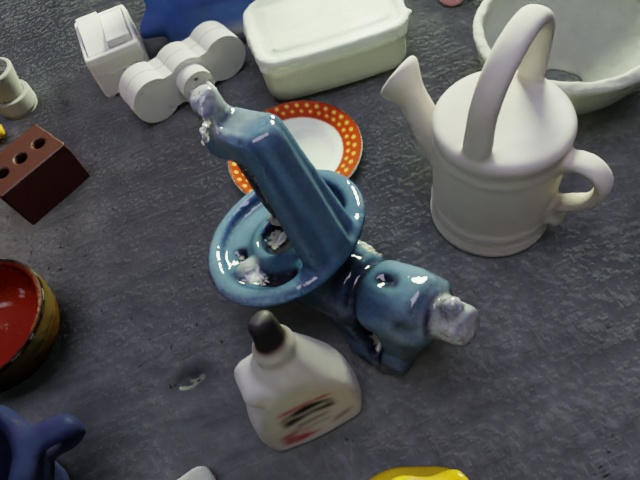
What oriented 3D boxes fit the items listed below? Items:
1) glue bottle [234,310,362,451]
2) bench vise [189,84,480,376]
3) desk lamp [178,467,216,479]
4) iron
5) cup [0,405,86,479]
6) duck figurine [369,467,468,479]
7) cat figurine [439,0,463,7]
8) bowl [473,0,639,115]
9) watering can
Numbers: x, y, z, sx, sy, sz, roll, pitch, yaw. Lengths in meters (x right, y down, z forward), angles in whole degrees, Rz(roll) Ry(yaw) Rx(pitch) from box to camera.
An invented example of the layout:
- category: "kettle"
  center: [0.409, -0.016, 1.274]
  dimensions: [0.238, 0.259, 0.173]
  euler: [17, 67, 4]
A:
- category: "glue bottle"
  center: [-0.018, 0.085, 0.354]
  dimensions: [0.078, 0.173, 0.037]
  euler: [-28, 57, -7]
- category: "bench vise"
  center: [0.007, -0.009, 0.380]
  dimensions: [0.207, 0.220, 0.121]
  euler: [9, 60, 16]
- category: "desk lamp"
  center: [-0.084, 0.204, 0.268]
  dimensions: [0.118, 0.214, 0.202]
  euler: [-34, 59, -11]
- category: "iron"
  center: [-0.093, -0.318, 0.639]
  dimensions: [0.258, 0.142, 0.118]
  euler: [-15, 57, 1]
- category: "cup"
  center: [-0.201, 0.160, 0.387]
  dimensions: [0.118, 0.095, 0.091]
  euler: [-29, 58, -8]
- category: "duck figurine"
  center: [0.050, 0.171, 0.340]
  dimensions: [0.104, 0.086, 0.077]
  euler: [-27, 57, -7]
- category: "cat figurine"
  center: [0.138, -0.326, 0.616]
  dimensions: [0.127, 0.118, 0.067]
  euler: [33, 69, 27]
- category: "bowl"
  center: [0.224, -0.171, 0.529]
  dimensions: [0.167, 0.075, 0.167]
  euler: [-5, 58, 8]
- category: "watering can"
  center: [0.124, -0.079, 0.418]
  dimensions: [0.172, 0.194, 0.101]
  euler: [9, 61, 16]
